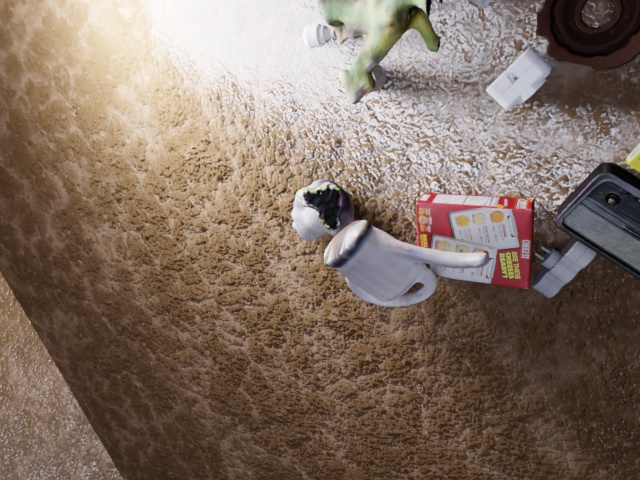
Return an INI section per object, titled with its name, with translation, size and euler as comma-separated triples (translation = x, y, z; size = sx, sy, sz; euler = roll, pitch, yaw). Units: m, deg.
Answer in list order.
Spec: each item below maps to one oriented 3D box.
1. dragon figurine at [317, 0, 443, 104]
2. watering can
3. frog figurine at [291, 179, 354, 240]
[dragon figurine]
translation = 0.094, -0.445, 0.899
size = 0.243, 0.123, 0.408
euler = 5, 97, 30
[watering can]
translation = 0.141, 0.039, 0.998
size = 0.223, 0.106, 0.342
euler = 35, 146, -11
[frog figurine]
translation = 0.003, -0.057, 1.140
size = 0.137, 0.124, 0.157
euler = 29, 160, 3
